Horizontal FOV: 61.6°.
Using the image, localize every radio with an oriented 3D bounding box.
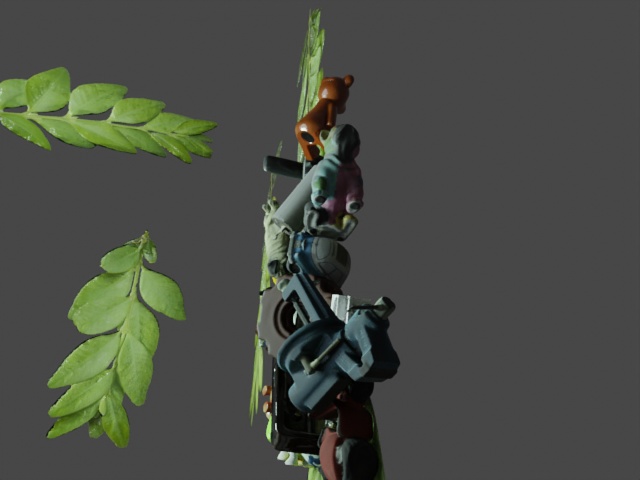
[{"bbox_3d":[-0.025,0.286,1.028,0.230,0.131,0.073,-93,14,-46],"label":"radio"}]

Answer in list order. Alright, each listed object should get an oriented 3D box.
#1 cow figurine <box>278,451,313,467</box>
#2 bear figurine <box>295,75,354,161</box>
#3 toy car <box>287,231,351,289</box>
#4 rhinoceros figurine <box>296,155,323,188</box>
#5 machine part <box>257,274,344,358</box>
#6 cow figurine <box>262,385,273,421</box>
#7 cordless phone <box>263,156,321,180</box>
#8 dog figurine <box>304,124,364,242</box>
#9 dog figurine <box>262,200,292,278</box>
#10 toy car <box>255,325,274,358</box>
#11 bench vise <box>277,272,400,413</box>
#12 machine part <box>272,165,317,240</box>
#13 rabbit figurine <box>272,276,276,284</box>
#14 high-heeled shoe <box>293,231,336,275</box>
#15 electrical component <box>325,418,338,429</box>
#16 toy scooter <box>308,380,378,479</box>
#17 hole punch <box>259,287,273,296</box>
[{"bbox_3d":[-0.053,0.457,1.220,0.167,0.068,0.098,139,143,-69],"label":"cow figurine"},{"bbox_3d":[0.022,-0.305,1.321,0.196,0.120,0.131,-60,-45,-26],"label":"bear figurine"},{"bbox_3d":[0.008,0.043,1.085,0.103,0.161,0.109,-18,43,28],"label":"toy car"},{"bbox_3d":[-0.031,-0.144,1.490,0.112,0.073,0.190,123,161,-84],"label":"rhinoceros figurine"},{"bbox_3d":[-0.037,0.145,0.999,0.056,0.180,0.179,23,-110,-60],"label":"machine part"},{"bbox_3d":[-0.071,0.383,1.286,0.194,0.127,0.085,-55,28,37],"label":"cow figurine"},{"bbox_3d":[-0.056,-0.150,1.367,0.088,0.184,0.146,125,152,-58],"label":"cordless phone"},{"bbox_3d":[0.033,-0.129,1.109,0.191,0.108,0.219,108,170,-53],"label":"dog figurine"},{"bbox_3d":[-0.102,0.009,1.364,0.172,0.121,0.190,89,-170,-81],"label":"dog figurine"},{"bbox_3d":[-0.108,0.299,1.423,0.202,0.053,0.089,47,155,30],"label":"toy car"},{"bbox_3d":[0.006,0.129,0.809,0.241,0.129,0.223,55,127,39],"label":"bench vise"},{"bbox_3d":[-0.034,-0.092,1.272,0.243,0.079,0.079,-53,5,-13],"label":"machine part"},{"bbox_3d":[-0.064,0.065,1.441,0.162,0.122,0.173,66,-175,-67],"label":"rabbit figurine"},{"bbox_3d":[-0.002,-0.004,1.213,0.145,0.086,0.248,119,169,-82],"label":"high-heeled shoe"},{"bbox_3d":[0.037,0.280,0.934,0.078,0.045,0.102,-111,31,-66],"label":"electrical component"},{"bbox_3d":[0.028,0.294,0.829,0.135,0.075,0.184,-31,46,46],"label":"toy scooter"},{"bbox_3d":[-0.099,0.191,1.509,0.092,0.142,0.116,112,151,-65],"label":"hole punch"}]
